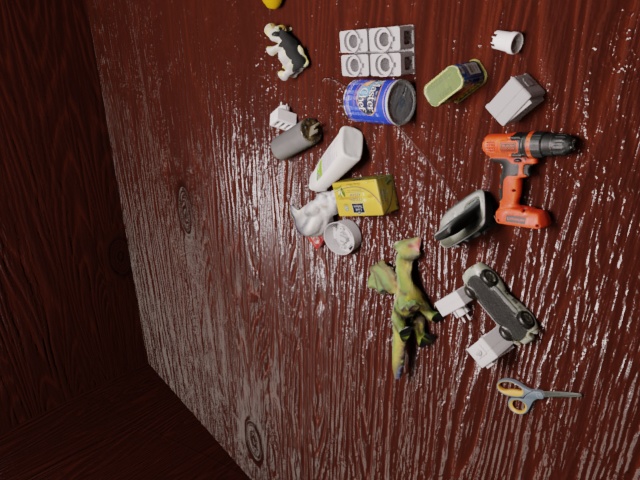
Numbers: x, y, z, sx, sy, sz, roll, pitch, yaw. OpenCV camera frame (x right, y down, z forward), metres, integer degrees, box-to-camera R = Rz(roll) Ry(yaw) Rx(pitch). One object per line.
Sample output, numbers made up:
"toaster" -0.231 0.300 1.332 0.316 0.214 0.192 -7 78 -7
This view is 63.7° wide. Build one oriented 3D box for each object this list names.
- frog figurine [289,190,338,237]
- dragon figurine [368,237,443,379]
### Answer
"frog figurine" 0.005 -0.075 1.489 0.158 0.135 0.125 -14 57 23
"dragon figurine" 0.204 0.166 1.387 0.248 0.122 0.401 58 143 42
